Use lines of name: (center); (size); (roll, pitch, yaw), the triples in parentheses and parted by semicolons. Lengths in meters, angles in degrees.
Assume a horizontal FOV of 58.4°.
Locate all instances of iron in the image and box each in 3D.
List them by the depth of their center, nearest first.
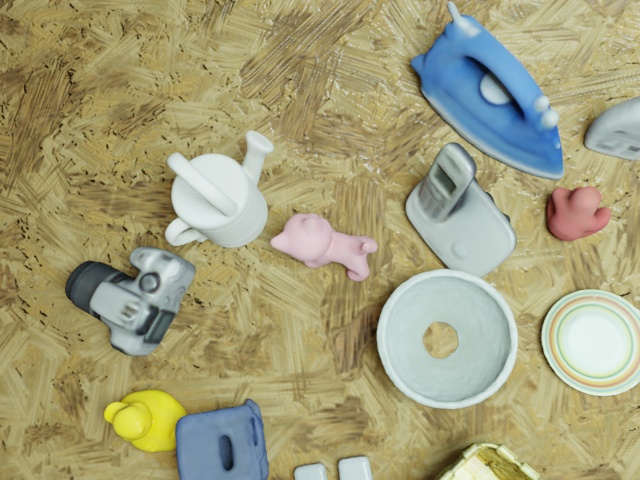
iron: (0.238, -0.193, 0.742); (0.118, 0.141, 0.258); (-41, 76, -3)

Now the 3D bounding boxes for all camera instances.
camera: (-0.261, 0.065, 0.761); (0.136, 0.101, 0.143); (25, 81, 11)

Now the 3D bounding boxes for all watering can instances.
watering can: (-0.131, -0.065, 0.727); (0.100, 0.194, 0.173); (21, 81, 11)

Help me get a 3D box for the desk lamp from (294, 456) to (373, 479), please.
desk lamp: (0.015, 0.356, 0.607); (0.118, 0.213, 0.203); (-12, 76, 4)

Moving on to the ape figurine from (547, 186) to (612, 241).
ape figurine: (0.328, -0.040, 0.723); (0.076, 0.092, 0.077); (-42, 76, -3)

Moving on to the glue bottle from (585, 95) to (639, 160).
glue bottle: (0.388, -0.149, 0.698); (0.078, 0.173, 0.037); (19, 80, 11)

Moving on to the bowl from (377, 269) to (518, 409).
bowl: (0.155, 0.123, 0.715); (0.167, 0.075, 0.167); (-1, 77, 6)

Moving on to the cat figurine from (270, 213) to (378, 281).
cat figurine: (0.007, 0.003, 0.736); (0.127, 0.118, 0.067); (12, 79, 9)

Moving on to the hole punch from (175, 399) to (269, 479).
hole punch: (-0.119, 0.259, 0.707); (0.101, 0.091, 0.108); (-12, 76, 4)

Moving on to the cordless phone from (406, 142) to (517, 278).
cordless phone: (0.175, -0.034, 0.691); (0.094, 0.185, 0.147); (-39, 76, -3)

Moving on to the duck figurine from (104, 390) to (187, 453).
duck figurine: (-0.223, 0.232, 0.727); (0.104, 0.086, 0.077); (20, 80, 10)
